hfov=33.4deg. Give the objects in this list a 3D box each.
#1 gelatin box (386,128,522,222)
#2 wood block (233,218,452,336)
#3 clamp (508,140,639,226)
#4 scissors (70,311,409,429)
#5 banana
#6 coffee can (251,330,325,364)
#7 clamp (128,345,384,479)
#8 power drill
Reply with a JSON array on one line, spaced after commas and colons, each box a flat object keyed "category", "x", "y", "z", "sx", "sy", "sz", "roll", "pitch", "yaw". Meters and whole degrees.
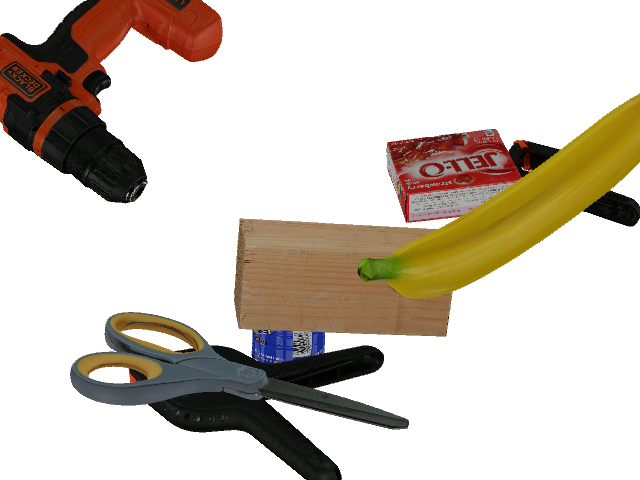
[{"category": "gelatin box", "x": 0.099, "y": -0.050, "z": 0.796, "sx": 0.089, "sy": 0.030, "sz": 0.073, "roll": -7, "pitch": 37, "yaw": -4}, {"category": "wood block", "x": 0.021, "y": 0.037, "z": 1.064, "sx": 0.206, "sy": 0.091, "sz": 0.090, "roll": 3, "pitch": 16, "yaw": -9}, {"category": "clamp", "x": 0.219, "y": -0.048, "z": 0.982, "sx": 0.120, "sy": 0.039, "sz": 0.171, "roll": -3, "pitch": 33, "yaw": 3}, {"category": "scissors", "x": -0.059, "y": 0.087, "z": 0.610, "sx": 0.202, "sy": 0.016, "sz": 0.096, "roll": 20, "pitch": 30, "yaw": 31}, {"category": "banana", "x": 0.113, "y": -0.019, "z": 0.583, "sx": 0.198, "sy": 0.037, "sz": 0.069, "roll": -32, "pitch": -13, "yaw": -1}, {"category": "coffee can", "x": -0.042, "y": 0.092, "z": 1.451, "sx": 0.103, "sy": 0.140, "sz": 0.103, "roll": 2, "pitch": 20, "yaw": -1}, {"category": "clamp", "x": -0.055, "y": 0.122, "z": 0.880, "sx": 0.210, "sy": 0.036, "sz": 0.164, "roll": 12, "pitch": 32, "yaw": 18}, {"category": "power drill", "x": -0.163, "y": -0.131, "z": 0.832, "sx": 0.187, "sy": 0.184, "sz": 0.057, "roll": -45, "pitch": -11, "yaw": -33}]
